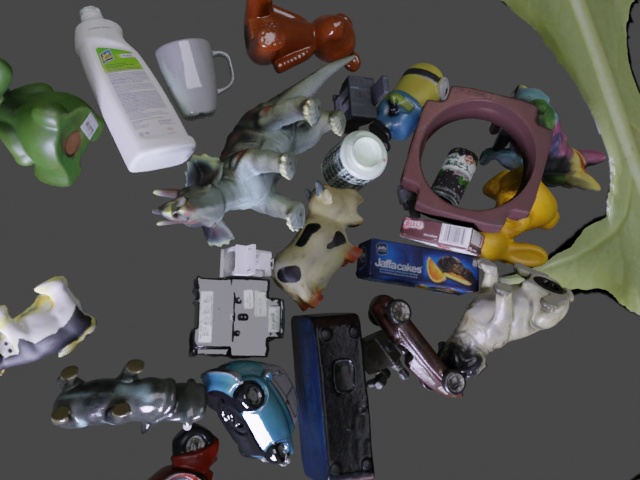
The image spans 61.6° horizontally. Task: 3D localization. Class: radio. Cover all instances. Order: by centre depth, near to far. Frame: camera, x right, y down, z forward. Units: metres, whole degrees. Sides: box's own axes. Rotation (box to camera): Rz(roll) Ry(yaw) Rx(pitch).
[{"bbox_3d":[0.014,0.215,0.753,0.073,0.131,0.229,-3,80,-18],"label":"radio"}]

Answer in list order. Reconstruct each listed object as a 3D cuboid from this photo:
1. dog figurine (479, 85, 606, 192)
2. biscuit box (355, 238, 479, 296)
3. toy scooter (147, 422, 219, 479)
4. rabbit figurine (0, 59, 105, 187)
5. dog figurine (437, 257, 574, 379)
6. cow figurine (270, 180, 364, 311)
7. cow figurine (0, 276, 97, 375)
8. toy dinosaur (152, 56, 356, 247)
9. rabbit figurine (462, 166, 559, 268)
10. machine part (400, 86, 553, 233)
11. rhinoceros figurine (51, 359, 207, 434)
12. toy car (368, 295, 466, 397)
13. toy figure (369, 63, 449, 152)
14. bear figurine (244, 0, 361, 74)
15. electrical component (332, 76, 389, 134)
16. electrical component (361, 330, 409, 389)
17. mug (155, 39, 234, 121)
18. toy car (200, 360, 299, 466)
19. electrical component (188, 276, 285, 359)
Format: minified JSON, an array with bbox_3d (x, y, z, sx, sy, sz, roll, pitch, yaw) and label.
[{"bbox_3d":[0.414,-0.166,0.956,0.219,0.191,0.108,19,66,1],"label":"dog figurine"},{"bbox_3d":[0.160,0.045,0.878,0.203,0.059,0.063,10,76,-17],"label":"biscuit box"},{"bbox_3d":[-0.186,0.342,0.689,0.184,0.075,0.135,-39,94,-27],"label":"toy scooter"},{"bbox_3d":[-0.398,-0.157,0.691,0.170,0.159,0.121,20,82,2],"label":"rabbit figurine"},{"bbox_3d":[0.293,0.142,0.853,0.172,0.121,0.190,15,116,1],"label":"dog figurine"},{"bbox_3d":[-0.002,-0.002,0.822,0.127,0.085,0.195,43,73,-8],"label":"cow figurine"},{"bbox_3d":[-0.375,0.124,0.673,0.167,0.068,0.098,-36,98,-21],"label":"cow figurine"},{"bbox_3d":[-0.086,-0.135,0.795,0.192,0.131,0.405,7,50,25],"label":"toy dinosaur"},{"bbox_3d":[0.321,-0.022,0.938,0.173,0.122,0.162,-41,104,-8],"label":"rabbit figurine"},{"bbox_3d":[0.240,-0.122,0.840,0.202,0.087,0.201,16,85,11],"label":"machine part"},{"bbox_3d":[-0.240,0.207,0.680,0.190,0.112,0.073,-1,51,-7],"label":"rhinoceros figurine"},{"bbox_3d":[0.146,0.170,0.833,0.053,0.089,0.202,-39,95,-22],"label":"toy car"},{"bbox_3d":[0.150,-0.234,0.923,0.180,0.082,0.089,-43,97,-19],"label":"toy figure"},{"bbox_3d":[-0.019,-0.332,0.861,0.196,0.132,0.120,-5,83,-14],"label":"bear figurine"},{"bbox_3d":[0.064,-0.224,0.870,0.048,0.119,0.074,0,81,-20],"label":"electrical component"},{"bbox_3d":[0.078,0.181,0.820,0.102,0.078,0.045,57,44,-7],"label":"electrical component"},{"bbox_3d":[-0.183,-0.238,0.812,0.109,0.081,0.107,-14,95,-25],"label":"mug"},{"bbox_3d":[-0.080,0.223,0.737,0.103,0.109,0.161,-39,102,-40],"label":"toy car"},{"bbox_3d":[-0.117,0.112,0.769,0.134,0.058,0.115,6,79,-19],"label":"electrical component"}]
